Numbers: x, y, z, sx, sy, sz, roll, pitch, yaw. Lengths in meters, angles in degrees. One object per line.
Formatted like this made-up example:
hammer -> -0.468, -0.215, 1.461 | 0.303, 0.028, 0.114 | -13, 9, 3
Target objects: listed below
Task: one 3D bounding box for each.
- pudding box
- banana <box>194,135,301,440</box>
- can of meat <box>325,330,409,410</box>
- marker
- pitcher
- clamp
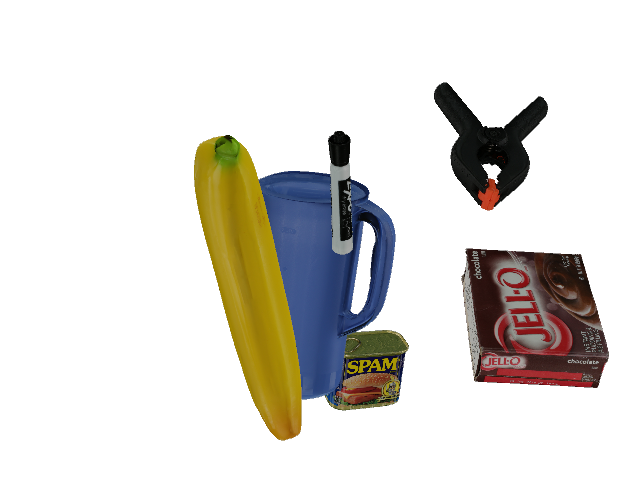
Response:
pudding box -> 0.153, 0.055, 0.780 | 0.090, 0.039, 0.113 | 4, 37, -2
banana -> -0.042, 0.019, 0.594 | 0.037, 0.198, 0.069 | -10, 31, 4
can of meat -> 0.057, 0.167, 1.373 | 0.102, 0.084, 0.057 | -2, 25, -18
marker -> 0.018, -0.041, 0.925 | 0.020, 0.121, 0.020 | -2, 37, 1
pitcher -> -0.012, 0.051, 1.190 | 0.144, 0.243, 0.149 | -1, 18, -17
clamp -> 0.164, -0.103, 1.091 | 0.120, 0.039, 0.171 | 11, 44, 11
